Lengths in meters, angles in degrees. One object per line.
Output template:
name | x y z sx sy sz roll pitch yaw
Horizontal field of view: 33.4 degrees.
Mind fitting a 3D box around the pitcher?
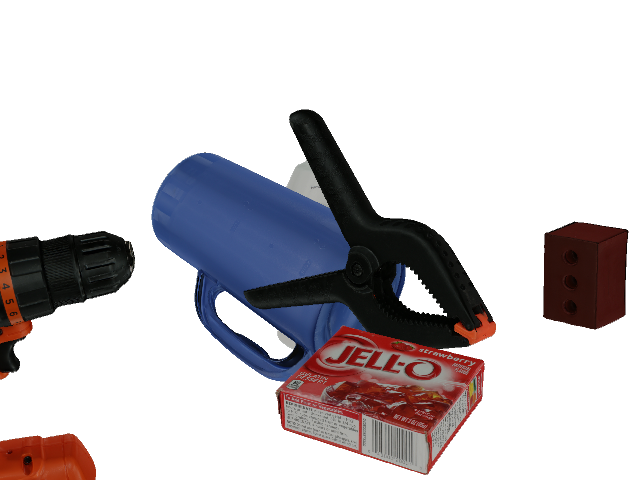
pitcher | -0.054 0.017 1.028 0.243 0.145 0.148 30 31 31

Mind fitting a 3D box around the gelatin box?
gelatin box | 0.033 0.081 0.569 0.089 0.030 0.073 13 30 28

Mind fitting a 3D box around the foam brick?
foam brick | 0.223 0.029 0.900 0.053 0.078 0.051 11 22 42

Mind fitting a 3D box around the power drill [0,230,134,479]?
power drill | -0.200 0.088 0.691 0.184 0.188 0.057 -11 27 -9

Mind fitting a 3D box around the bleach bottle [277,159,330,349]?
bleach bottle | 0.002 0.005 1.292 0.102 0.251 0.068 -7 19 -30

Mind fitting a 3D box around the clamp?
clamp | 0.034 0.007 0.760 0.210 0.165 0.036 24 25 34
